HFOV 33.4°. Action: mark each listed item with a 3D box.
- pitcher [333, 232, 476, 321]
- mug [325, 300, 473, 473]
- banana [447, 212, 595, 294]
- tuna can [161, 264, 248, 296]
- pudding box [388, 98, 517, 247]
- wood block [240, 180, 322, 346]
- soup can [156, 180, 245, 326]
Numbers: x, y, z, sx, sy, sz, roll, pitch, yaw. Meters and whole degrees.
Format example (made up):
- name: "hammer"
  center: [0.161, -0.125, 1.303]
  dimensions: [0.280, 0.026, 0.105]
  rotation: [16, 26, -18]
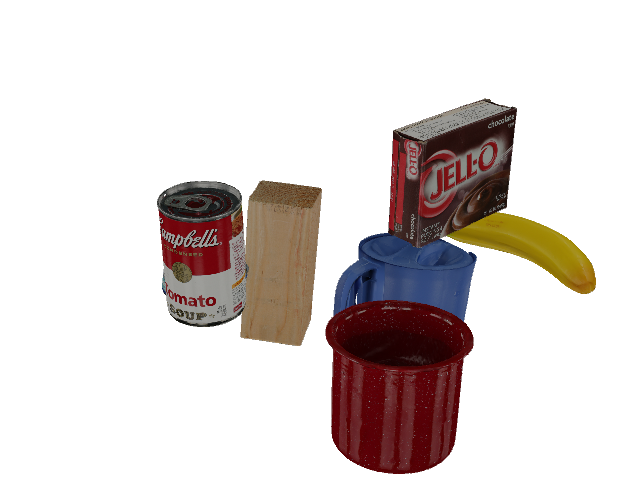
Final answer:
- name: "pitcher"
  center: [0.091, 0.120, 1.230]
  dimensions: [0.149, 0.243, 0.145]
  rotation: [7, 17, 6]
- name: "mug"
  center: [0.053, 0.090, 0.694]
  dimensions: [0.093, 0.081, 0.117]
  rotation: [12, 25, 23]
- name: "banana"
  center: [0.193, 0.007, 1.028]
  dimensions: [0.069, 0.037, 0.198]
  rotation: [-39, 38, -28]
- name: "tuna can"
  center: [-0.117, 0.038, 1.077]
  dimensions: [0.086, 0.034, 0.086]
  rotation: [8, 18, -3]
- name: "pudding box"
  center: [0.104, -0.055, 0.844]
  dimensions: [0.113, 0.090, 0.039]
  rotation: [-25, 38, -38]
- name: "wood block"
  center: [-0.056, 0.031, 1.493]
  dimensions: [0.090, 0.206, 0.090]
  rotation: [8, 22, 6]
- name: "soup can"
  center: [-0.096, 0.011, 0.875]
  dimensions: [0.068, 0.102, 0.068]
  rotation: [0, 29, 0]
